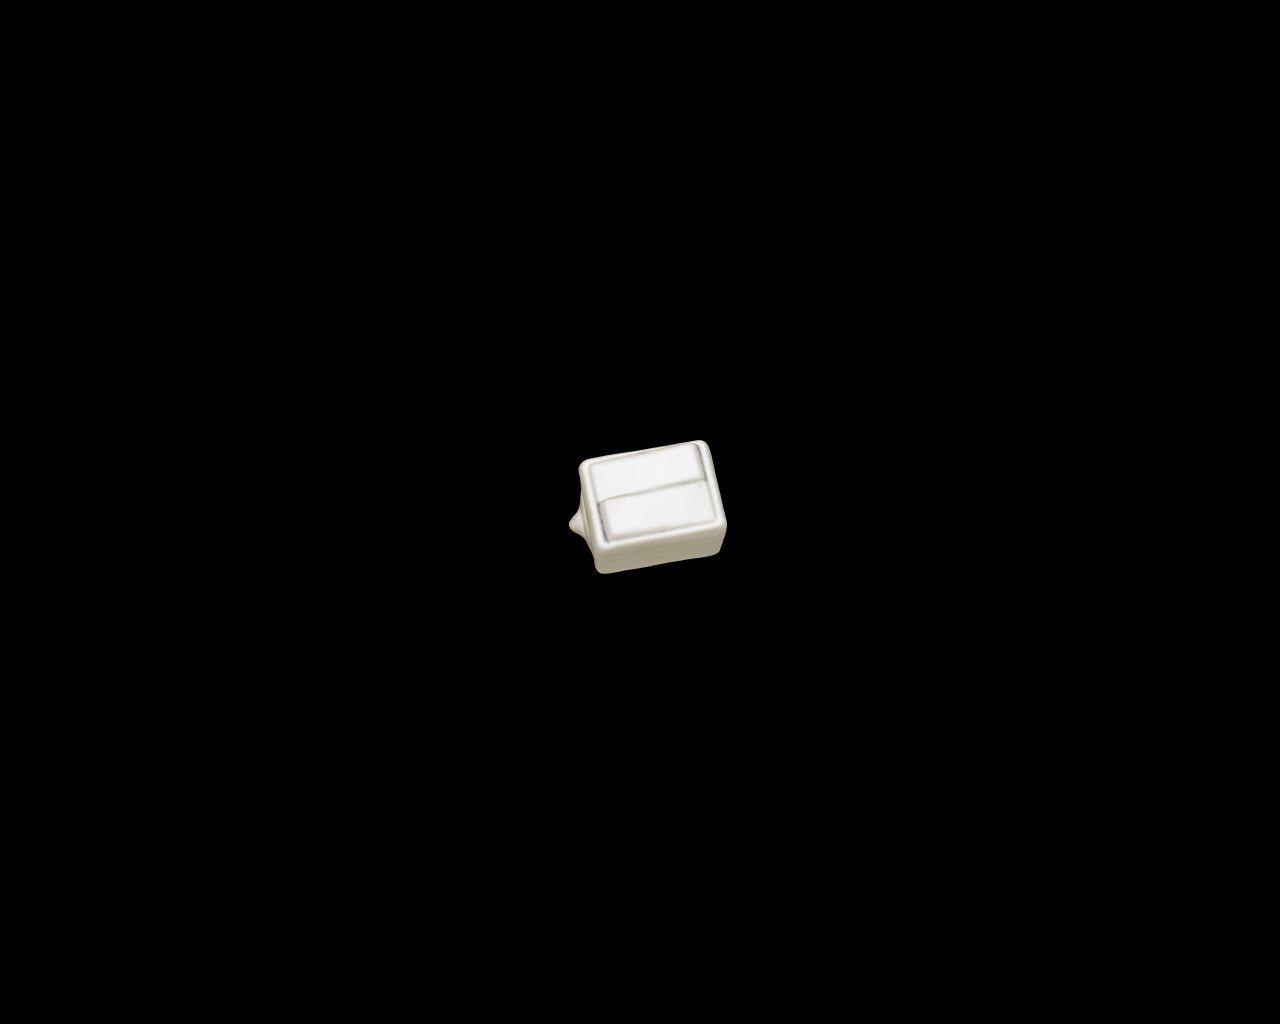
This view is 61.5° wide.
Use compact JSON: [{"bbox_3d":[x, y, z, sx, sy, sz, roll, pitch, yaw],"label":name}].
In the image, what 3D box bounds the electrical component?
[{"bbox_3d":[0.001,-0.003,0.650,0.096,0.062,0.061,-10,-19,-3],"label":"electrical component"}]
